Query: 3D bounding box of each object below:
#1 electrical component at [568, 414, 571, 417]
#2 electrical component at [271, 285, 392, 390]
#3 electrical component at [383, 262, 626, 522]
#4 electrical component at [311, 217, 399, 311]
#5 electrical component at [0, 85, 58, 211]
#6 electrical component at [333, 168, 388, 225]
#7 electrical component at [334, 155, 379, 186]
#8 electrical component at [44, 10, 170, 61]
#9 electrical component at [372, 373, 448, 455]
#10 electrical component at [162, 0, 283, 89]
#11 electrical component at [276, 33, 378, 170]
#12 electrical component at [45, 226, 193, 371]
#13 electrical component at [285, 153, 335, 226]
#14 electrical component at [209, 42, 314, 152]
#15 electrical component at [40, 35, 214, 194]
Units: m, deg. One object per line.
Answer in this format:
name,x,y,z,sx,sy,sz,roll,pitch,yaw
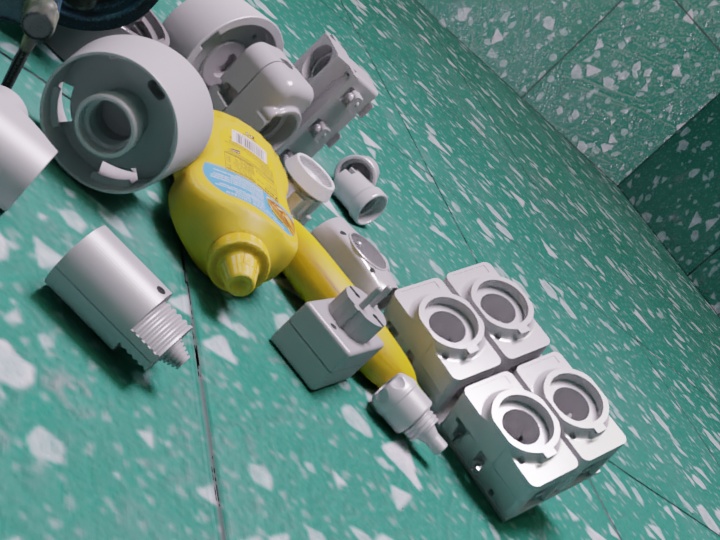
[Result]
electrical component,0.149,0.127,0.933,0.059,0.054,0.095,47,17,4
electrical component,-0.009,0.037,0.733,0.047,0.077,0.066,50,18,13
electrical component,0.108,0.086,0.840,0.105,0.060,0.186,-17,59,-35
electrical component,0.000,0.000,0.887,0.077,0.044,0.079,52,18,19
electrical component,-0.207,-0.079,0.592,0.077,0.043,0.079,41,18,-16
electrical component,-0.002,-0.073,1.057,0.046,0.040,0.040,48,17,27
electrical component,0.000,-0.099,1.115,0.044,0.044,0.065,46,13,-2
electrical component,-0.198,-0.196,0.840,0.108,0.060,0.108,41,18,-16
electrical component,0.038,0.104,0.762,0.061,0.035,0.035,49,18,1
electrical component,-0.126,-0.186,0.914,0.060,0.108,0.108,48,16,26
electrical component,-0.048,-0.142,0.963,0.063,0.121,0.078,36,20,-38
electrical component,-0.121,0.020,0.566,0.081,0.043,0.043,46,17,-2
electrical component,-0.054,-0.062,0.882,0.048,0.055,0.066,51,18,15
electrical component,-0.088,-0.132,0.893,0.059,0.095,0.054,52,18,17
electrical component,-0.148,-0.097,0.680,0.099,0.099,0.064,43,24,-8
